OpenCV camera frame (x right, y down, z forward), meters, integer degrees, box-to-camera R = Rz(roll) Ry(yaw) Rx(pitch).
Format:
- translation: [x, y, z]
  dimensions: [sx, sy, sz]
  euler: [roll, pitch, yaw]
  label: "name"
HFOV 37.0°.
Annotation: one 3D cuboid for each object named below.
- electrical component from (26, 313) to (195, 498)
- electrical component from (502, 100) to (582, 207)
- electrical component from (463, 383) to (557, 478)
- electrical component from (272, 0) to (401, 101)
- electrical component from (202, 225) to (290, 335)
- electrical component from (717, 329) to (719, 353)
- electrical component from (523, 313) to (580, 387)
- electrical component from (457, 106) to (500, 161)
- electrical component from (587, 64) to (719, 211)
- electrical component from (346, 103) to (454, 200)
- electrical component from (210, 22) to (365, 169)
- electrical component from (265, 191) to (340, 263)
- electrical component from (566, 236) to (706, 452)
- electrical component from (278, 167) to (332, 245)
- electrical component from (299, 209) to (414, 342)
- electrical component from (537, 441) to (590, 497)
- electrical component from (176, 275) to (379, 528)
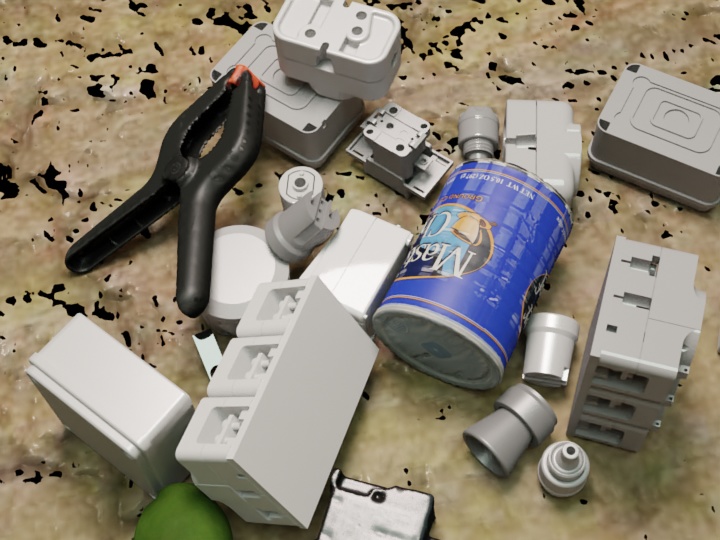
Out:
- translation: [-0.168, 0.099, 0.761]
  dimensions: [0.109, 0.108, 0.056]
  euler: [34, 67, 18]
  label: "electrical component"
- translation: [0.146, -0.088, 0.870]
  dimensions: [0.059, 0.053, 0.095]
  euler: [3, 63, 5]
  label: "electrical component"
- translation: [0.108, 0.114, 0.772]
  dimensions: [0.055, 0.045, 0.045]
  euler: [-41, 68, -17]
  label: "electrical component"
- translation: [-0.017, -0.175, 0.854]
  dimensions: [0.095, 0.059, 0.053]
  euler: [19, 65, 12]
  label: "electrical component"
- translation: [-0.093, 0.010, 0.834]
  dimensions: [0.080, 0.051, 0.080]
  euler: [-1, 63, 3]
  label: "electrical component"
- translation: [0.323, 0.028, 0.769]
  dimensions: [0.109, 0.108, 0.056]
  euler: [11, 67, 9]
  label: "electrical component"
- translation: [0.141, 0.060, 0.802]
  dimensions: [0.040, 0.040, 0.046]
  euler: [9, 69, 8]
  label: "electrical component"
- translation: [0.098, -0.103, 0.891]
  dimensions: [0.035, 0.035, 0.061]
  euler: [2, 65, 4]
  label: "electrical component"
- translation: [0.251, -0.106, 0.871]
  dimensions: [0.113, 0.057, 0.078]
  euler: [25, 67, 15]
  label: "electrical component"
- translation: [0.031, -0.098, 0.876]
  dimensions: [0.081, 0.063, 0.042]
  euler: [32, 71, 19]
  label: "electrical component"
- translation: [-0.061, -0.147, 0.910]
  dimensions: [0.113, 0.057, 0.078]
  euler: [31, 69, 17]
  label: "electrical component"
- translation: [-0.043, -0.033, 0.810]
  dimensions: [0.040, 0.046, 0.040]
  euler: [29, 42, -30]
  label: "electrical component"
- translation: [0.188, 0.056, 0.738]
  dimensions: [0.062, 0.150, 0.089]
  euler: [13, 64, 11]
  label: "electrical component"
- translation: [-0.044, -0.052, 0.855]
  dimensions: [0.044, 0.065, 0.044]
  euler: [-1, 63, 3]
  label: "electrical component"
- translation: [0.000, 0.000, 0.828]
  dimensions: [0.061, 0.061, 0.096]
  euler: [24, 67, 15]
  label: "electrical component"
- translation: [0.143, 0.135, 0.750]
  dimensions: [0.035, 0.061, 0.035]
  euler: [-1, 63, 3]
  label: "electrical component"
- translation: [-0.057, 0.091, 0.752]
  dimensions: [0.062, 0.089, 0.150]
  euler: [-6, 47, 37]
  label: "electrical component"
